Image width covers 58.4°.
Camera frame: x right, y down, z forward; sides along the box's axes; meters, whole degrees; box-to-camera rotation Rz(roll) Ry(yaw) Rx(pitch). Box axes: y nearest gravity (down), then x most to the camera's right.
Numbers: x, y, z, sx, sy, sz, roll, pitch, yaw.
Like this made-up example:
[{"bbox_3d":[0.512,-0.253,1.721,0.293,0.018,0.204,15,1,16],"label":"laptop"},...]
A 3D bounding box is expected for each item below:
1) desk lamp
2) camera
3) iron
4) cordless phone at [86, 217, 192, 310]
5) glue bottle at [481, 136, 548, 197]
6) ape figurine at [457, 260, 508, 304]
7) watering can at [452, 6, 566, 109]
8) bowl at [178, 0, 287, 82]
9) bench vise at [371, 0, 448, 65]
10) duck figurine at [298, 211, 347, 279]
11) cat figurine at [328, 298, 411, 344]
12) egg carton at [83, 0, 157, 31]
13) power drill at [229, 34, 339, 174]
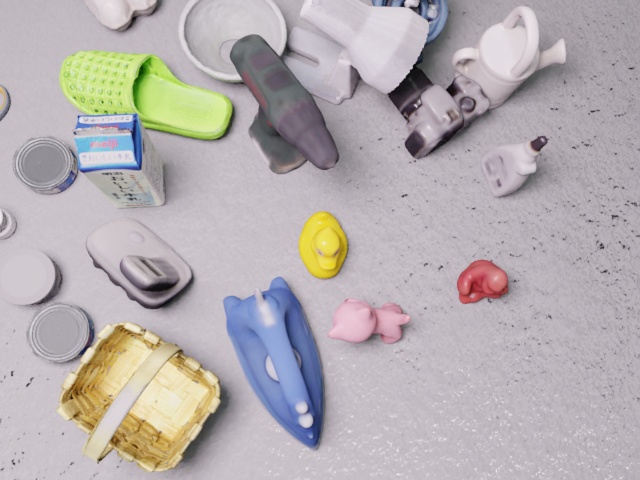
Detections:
[{"bbox_3d":[0.040,-0.291,0.868,0.203,0.213,0.118,21,77,-3],"label":"desk lamp"},{"bbox_3d":[0.183,-0.229,0.932,0.143,0.100,0.137,-36,85,-12],"label":"camera"},{"bbox_3d":[-0.048,0.180,0.804,0.119,0.141,0.258,-22,83,-10],"label":"iron"},{"bbox_3d":[-0.257,0.024,0.784,0.147,0.185,0.094,38,77,1],"label":"cordless phone"},{"bbox_3d":[0.307,-0.124,0.891,0.037,0.173,0.078,-15,81,-9],"label":"glue bottle"},{"bbox_3d":[0.260,0.065,0.890,0.078,0.092,0.076,23,77,-2],"label":"ape figurine"},{"bbox_3d":[0.303,-0.296,0.912,0.173,0.194,0.101,-24,83,-11],"label":"watering can"},{"bbox_3d":[-0.138,-0.320,0.922,0.167,0.074,0.167,1,79,-7],"label":"bowl"},{"bbox_3d":[0.130,-0.403,0.897,0.121,0.219,0.207,-28,84,-11],"label":"bench vise"},{"bbox_3d":[0.008,0.003,0.873,0.077,0.086,0.104,-1,79,-7],"label":"duck figurine"},{"bbox_3d":[0.071,0.119,0.843,0.128,0.117,0.067,0,79,-7],"label":"cat figurine"},{"bbox_3d":[-0.336,-0.413,0.917,0.107,0.069,0.150,-39,86,-12],"label":"egg carton"},{"bbox_3d":[-0.052,-0.174,0.836,0.076,0.208,0.229,-32,85,-12],"label":"power drill"}]
